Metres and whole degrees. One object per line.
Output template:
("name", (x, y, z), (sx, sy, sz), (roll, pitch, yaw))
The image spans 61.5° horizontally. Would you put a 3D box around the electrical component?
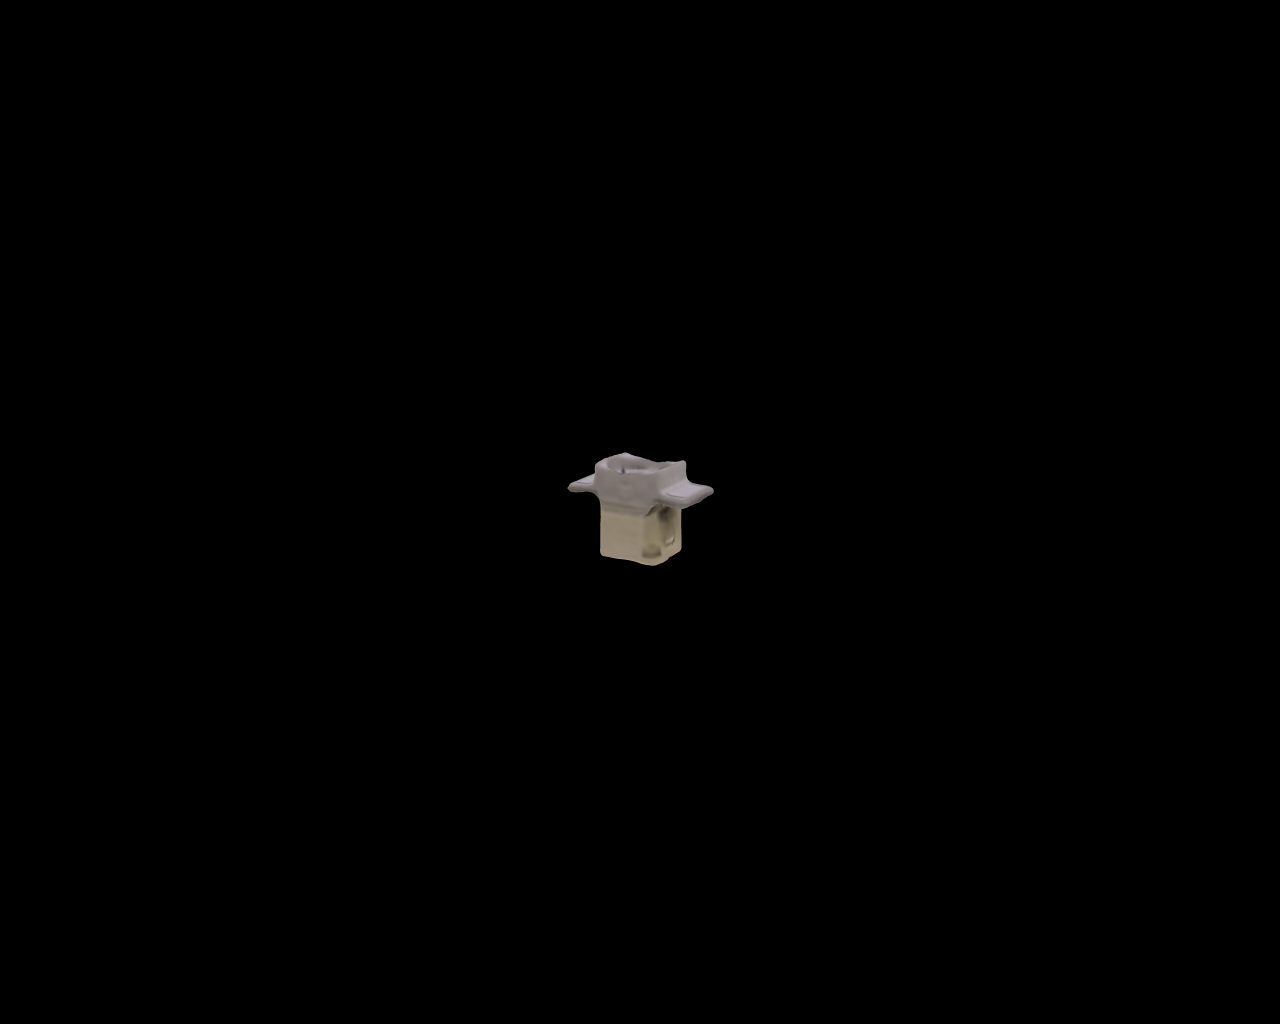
("electrical component", (0.001, -0.003, 0.650), (0.081, 0.063, 0.042), (9, 19, 29))
